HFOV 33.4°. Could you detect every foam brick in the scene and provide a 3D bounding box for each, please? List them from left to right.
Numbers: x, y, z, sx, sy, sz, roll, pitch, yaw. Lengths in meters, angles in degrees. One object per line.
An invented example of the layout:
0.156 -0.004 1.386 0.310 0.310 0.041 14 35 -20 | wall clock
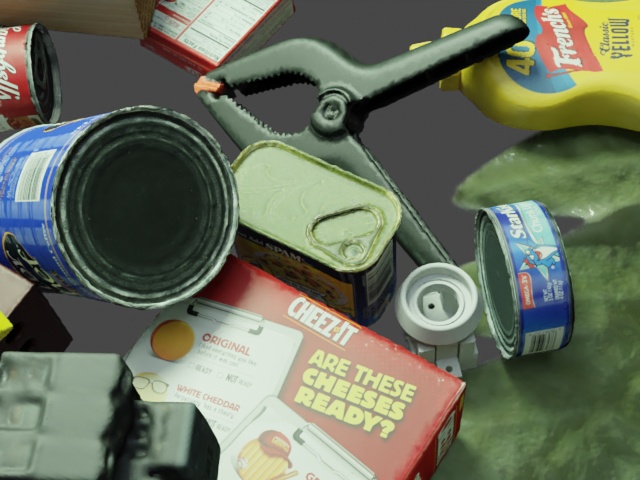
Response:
-0.185 0.051 0.607 0.051 0.078 0.053 27 67 18 | foam brick

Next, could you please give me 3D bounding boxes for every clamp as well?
0.015 -0.066 0.668 0.210 0.036 0.164 8 82 22 | clamp

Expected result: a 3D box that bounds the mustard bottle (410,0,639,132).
0.153 -0.114 0.686 0.191 0.058 0.096 2 60 7 | mustard bottle

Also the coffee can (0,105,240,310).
-0.122 -0.017 0.589 0.102 0.102 0.141 -50 25 -22 | coffee can

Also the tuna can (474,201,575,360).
0.112 0.022 0.593 0.033 0.086 0.086 -10 59 -3 | tuna can

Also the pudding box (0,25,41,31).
-0.233 -0.193 0.778 0.090 0.039 0.113 21 66 14 | pudding box

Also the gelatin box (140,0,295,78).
-0.072 -0.155 0.747 0.073 0.030 0.089 31 66 19 | gelatin box

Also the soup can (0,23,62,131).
-0.231 -0.105 0.708 0.102 0.068 0.068 -5 59 3 | soup can

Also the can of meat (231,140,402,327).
-0.004 0.001 0.616 0.102 0.084 0.057 25 64 18 | can of meat

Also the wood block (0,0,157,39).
-0.213 -0.204 0.708 0.206 0.091 0.090 7 63 6 | wood block

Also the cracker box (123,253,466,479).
-0.048 0.132 0.551 0.164 0.072 0.213 28 65 20 | cracker box

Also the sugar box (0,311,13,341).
-0.241 0.094 0.531 0.048 0.093 0.176 47 109 6 | sugar box
